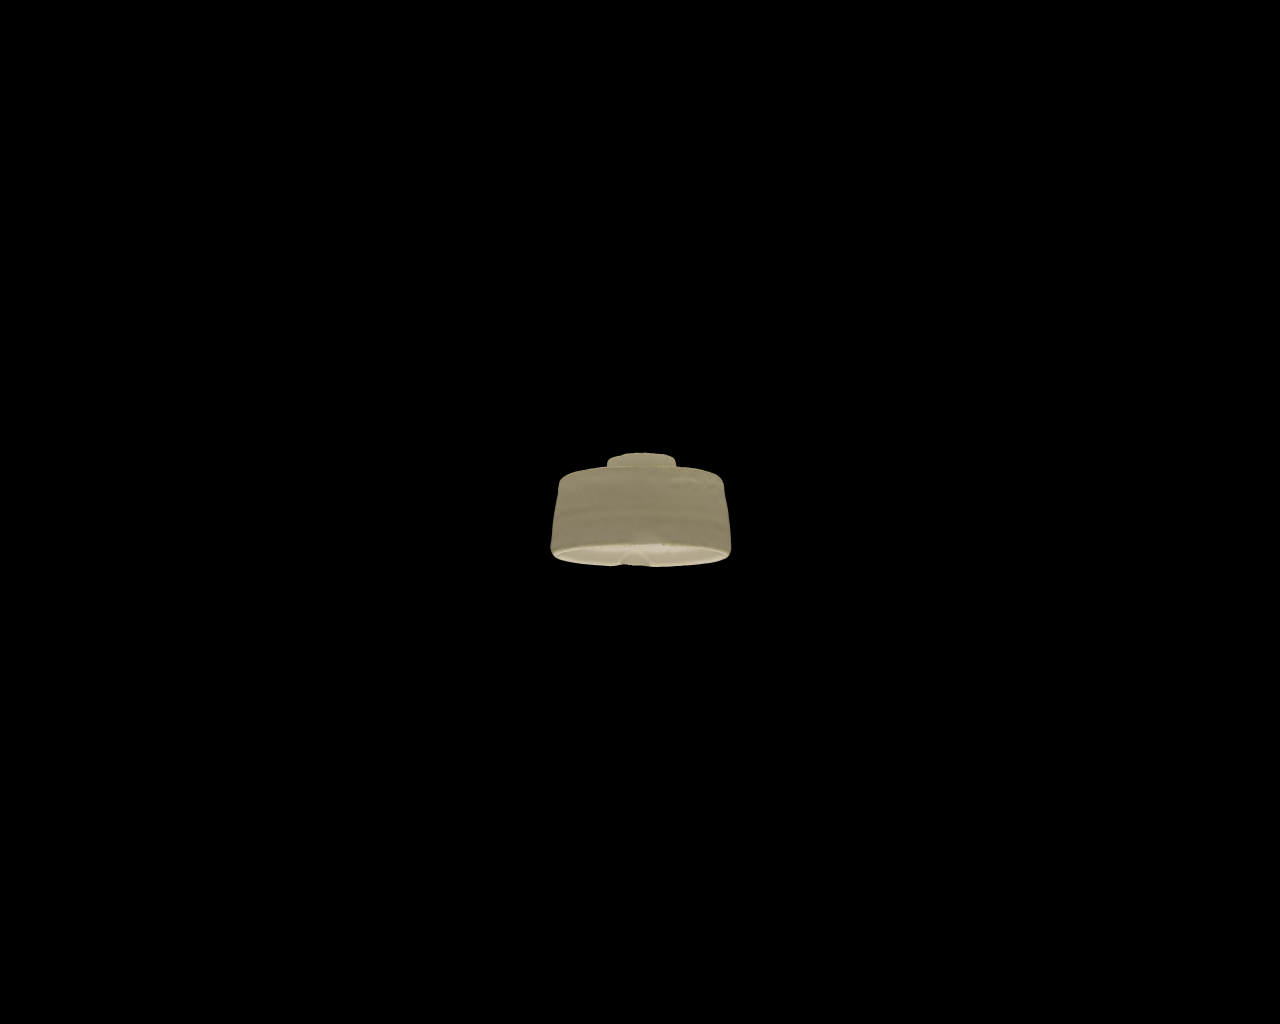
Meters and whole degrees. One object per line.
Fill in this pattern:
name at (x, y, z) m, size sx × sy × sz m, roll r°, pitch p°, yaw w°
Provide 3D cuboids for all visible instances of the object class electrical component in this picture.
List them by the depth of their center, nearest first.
electrical component at (0.001, -0.003, 0.650) m, size 0.108 × 0.060 × 0.108 m, roll 0°, pitch -9°, yaw 0°
